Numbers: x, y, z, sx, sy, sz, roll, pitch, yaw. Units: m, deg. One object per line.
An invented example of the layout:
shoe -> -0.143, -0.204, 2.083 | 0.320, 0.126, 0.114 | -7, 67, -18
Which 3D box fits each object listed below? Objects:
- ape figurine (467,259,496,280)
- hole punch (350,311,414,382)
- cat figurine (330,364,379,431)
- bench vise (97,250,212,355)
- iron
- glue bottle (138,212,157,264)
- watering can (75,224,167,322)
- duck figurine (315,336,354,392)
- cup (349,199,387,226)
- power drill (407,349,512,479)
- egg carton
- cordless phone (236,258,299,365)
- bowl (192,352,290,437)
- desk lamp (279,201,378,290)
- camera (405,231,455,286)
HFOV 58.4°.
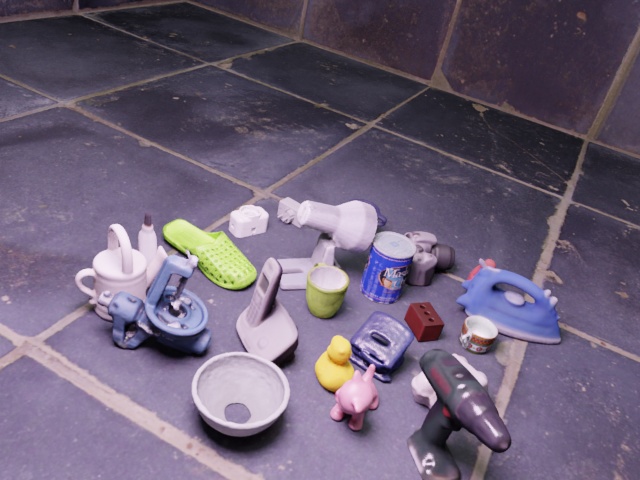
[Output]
ape figurine -> 0.416, 0.090, 1.455 | 0.078, 0.092, 0.076 | 13, 33, 0
hole punch -> 0.124, 0.213, 1.160 | 0.108, 0.091, 0.101 | 31, 36, 25
cat figurine -> 0.069, 0.274, 1.023 | 0.067, 0.118, 0.128 | 25, 34, 18
bench vise -> -0.295, 0.115, 1.037 | 0.208, 0.220, 0.121 | 2, 34, -18
iron -> 0.463, 0.142, 1.346 | 0.258, 0.141, 0.119 | 21, 33, 12
glue bottle -> -0.365, 0.015, 1.206 | 0.037, 0.173, 0.078 | -5, 37, -26
watering can -> -0.383, 0.054, 1.121 | 0.100, 0.194, 0.173 | 29, 36, 23
duck figurine -> 0.034, 0.232, 1.103 | 0.077, 0.086, 0.104 | 9, 33, -7
cup -> 0.120, -0.046, 1.550 | 0.117, 0.095, 0.092 | 25, 34, 18
power drill -> 0.219, 0.304, 0.947 | 0.076, 0.208, 0.229 | 0, 35, -19
egg carton -> 0.254, 0.287, 1.115 | 0.151, 0.069, 0.107 | -17, 43, -38
cordless phone -> -0.093, 0.140, 1.105 | 0.094, 0.185, 0.147 | -10, 39, -32
bowl -> -0.138, 0.276, 0.983 | 0.167, 0.075, 0.167 | 10, 33, -6
desk lamp -> 0.012, 0.005, 1.323 | 0.204, 0.213, 0.117 | -2, 35, -22
camera -> 0.280, 0.041, 1.471 | 0.137, 0.101, 0.143 | 8, 33, -9
